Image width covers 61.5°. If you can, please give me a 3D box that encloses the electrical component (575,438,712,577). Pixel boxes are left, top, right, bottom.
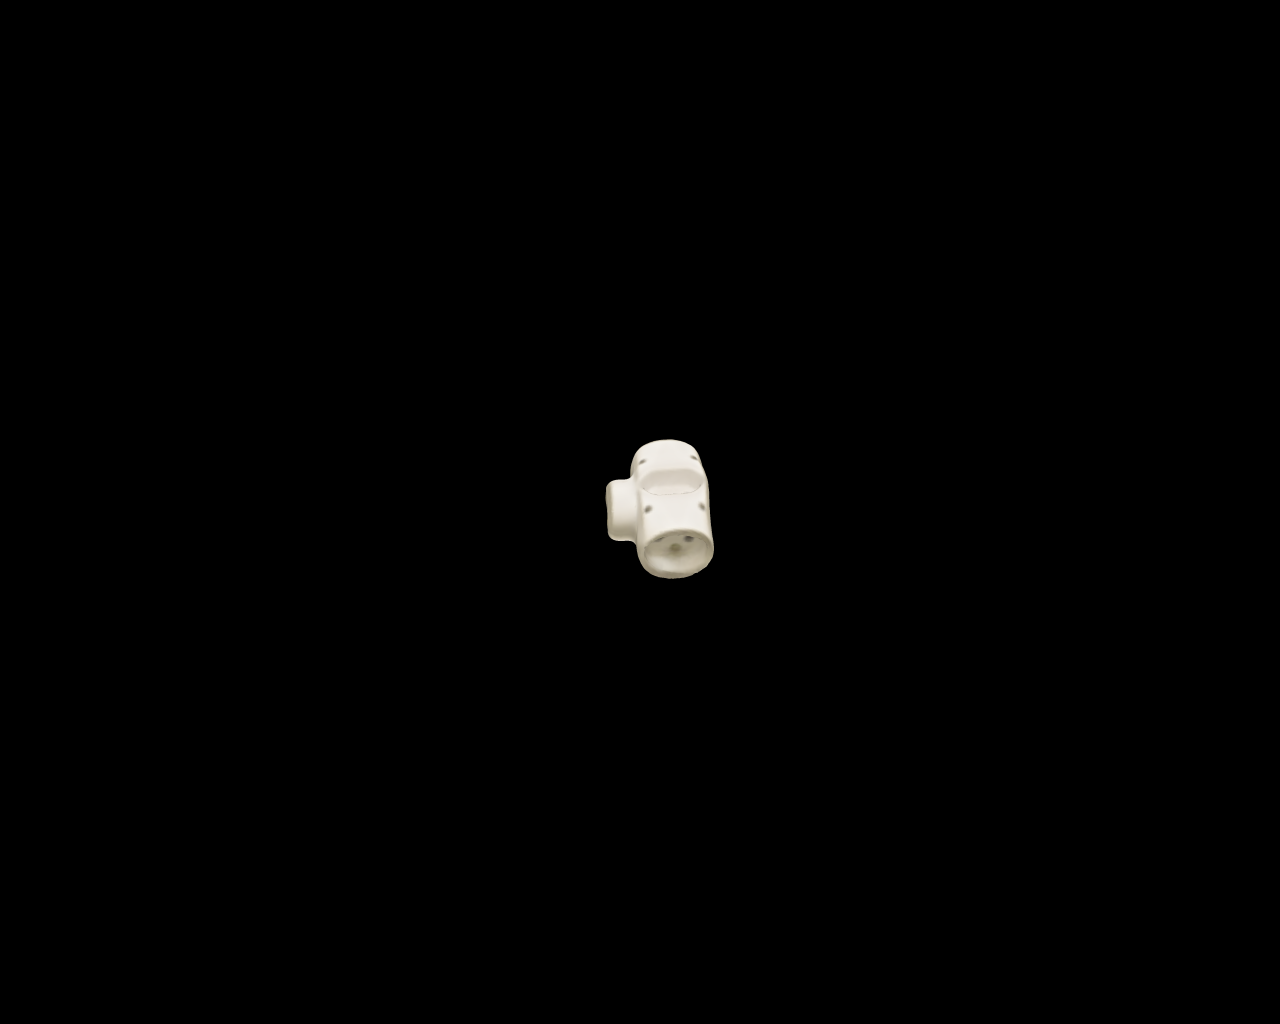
[{"bbox_3d":[0.001,-0.003,0.650,0.079,0.077,0.043,-2,-43,-2],"label":"electrical component"}]
